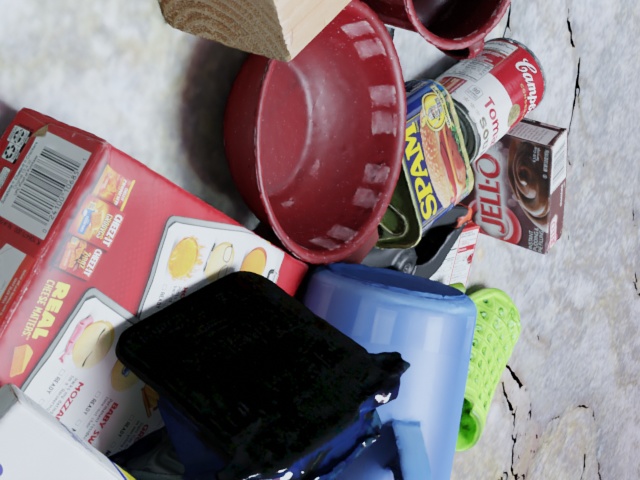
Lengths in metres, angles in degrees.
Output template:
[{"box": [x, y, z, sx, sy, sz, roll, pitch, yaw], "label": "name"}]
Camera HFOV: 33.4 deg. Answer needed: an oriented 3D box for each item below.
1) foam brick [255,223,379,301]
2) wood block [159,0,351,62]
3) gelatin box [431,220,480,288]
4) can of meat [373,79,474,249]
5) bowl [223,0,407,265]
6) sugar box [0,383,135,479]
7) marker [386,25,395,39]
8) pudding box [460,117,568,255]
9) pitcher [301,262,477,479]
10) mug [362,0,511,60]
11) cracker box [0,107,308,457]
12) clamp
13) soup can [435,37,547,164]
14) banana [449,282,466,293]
[{"box": [-0.005, 0.001, 0.725, 0.078, 0.053, 0.051, -51, 145, -23], "label": "foam brick"}, {"box": [0.003, -0.199, 0.573, 0.205, 0.090, 0.091, -48, 143, -28], "label": "wood block"}, {"box": [0.100, 0.027, 0.922, 0.073, 0.030, 0.089, -12, 119, -52], "label": "gelatin box"}, {"box": [0.061, -0.057, 0.766, 0.083, 0.058, 0.102, -37, 117, -44], "label": "can of meat"}, {"box": [-0.010, -0.068, 0.653, 0.161, 0.055, 0.162, -18, 113, -53], "label": "bowl"}, {"box": [-0.102, 0.152, 0.475, 0.176, 0.048, 0.093, 45, 78, -20], "label": "sugar box"}, {"box": [0.053, -0.178, 0.730, 0.020, 0.020, 0.121, -2, 111, -56], "label": "marker"}, {"box": [0.162, -0.051, 0.911, 0.039, 0.090, 0.113, -40, 139, -41], "label": "pudding box"}, {"box": [0.026, 0.144, 0.665, 0.144, 0.149, 0.243, 1, 102, -62], "label": "pitcher"}, {"box": [0.069, -0.165, 0.679, 0.093, 0.082, 0.117, -44, 128, -13], "label": "mug"}, {"box": [-0.112, 0.046, 0.573, 0.164, 0.072, 0.213, -63, 150, -4], "label": "cracker box"}, {"box": [0.052, 0.026, 0.831, 0.171, 0.039, 0.120, -27, 139, -32], "label": "clamp"}, {"box": [0.122, -0.107, 0.835, 0.102, 0.069, 0.068, -40, 139, -36], "label": "soup can"}, {"box": [0.052, 0.114, 0.879, 0.069, 0.037, 0.198, 26, 99, -30], "label": "banana"}]
